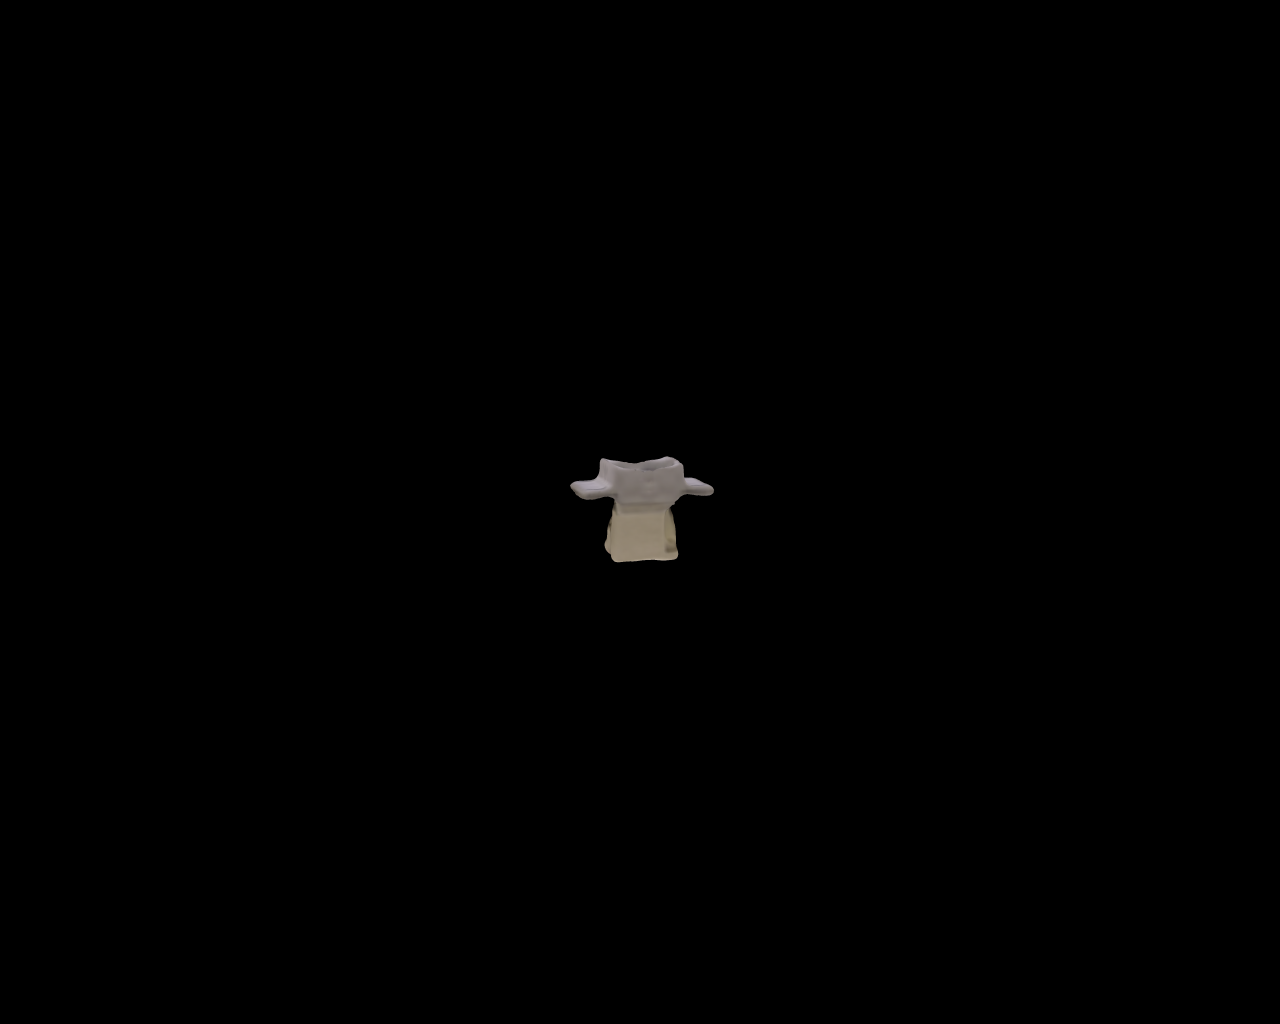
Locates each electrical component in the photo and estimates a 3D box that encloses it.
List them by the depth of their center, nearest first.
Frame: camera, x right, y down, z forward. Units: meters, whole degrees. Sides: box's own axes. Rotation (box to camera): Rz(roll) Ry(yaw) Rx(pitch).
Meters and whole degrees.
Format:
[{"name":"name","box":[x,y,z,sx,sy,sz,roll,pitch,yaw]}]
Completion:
[{"name":"electrical component","box":[0.001,-0.003,0.650,0.081,0.063,0.042,-2,11,-12]}]
